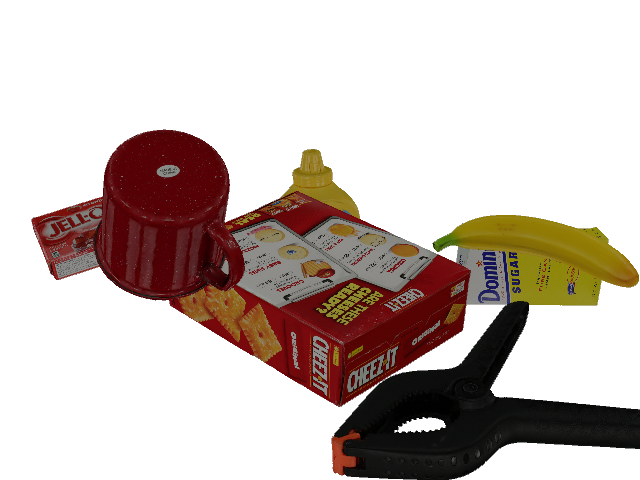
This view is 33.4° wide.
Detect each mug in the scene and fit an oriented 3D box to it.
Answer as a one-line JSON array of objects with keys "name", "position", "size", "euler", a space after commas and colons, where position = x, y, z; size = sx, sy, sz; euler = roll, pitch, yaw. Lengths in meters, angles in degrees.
[{"name": "mug", "position": [-0.096, -0.012, 0.715], "size": [0.093, 0.117, 0.082], "euler": [-38, -20, -32]}]

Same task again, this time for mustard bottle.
[{"name": "mustard bottle", "position": [-0.005, -0.001, 1.120], "size": [0.096, 0.192, 0.058], "euler": [-10, 22, -18]}]

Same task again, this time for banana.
[{"name": "banana", "position": [0.214, 0.007, 1.040], "size": [0.198, 0.037, 0.069], "euler": [9, 47, 23]}]

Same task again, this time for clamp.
[{"name": "clamp", "position": [0.100, 0.106, 0.719], "size": [0.209, 0.036, 0.165], "euler": [-12, 31, -15]}]

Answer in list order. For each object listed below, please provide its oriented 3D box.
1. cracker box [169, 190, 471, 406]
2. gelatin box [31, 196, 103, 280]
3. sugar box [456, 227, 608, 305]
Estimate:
[{"name": "cracker box", "position": [-0.005, 0.043, 0.929], "size": [0.214, 0.072, 0.163], "euler": [26, 38, 37]}, {"name": "gelatin box", "position": [-0.233, -0.005, 1.056], "size": [0.089, 0.030, 0.073], "euler": [-18, 44, -17]}, {"name": "sugar box", "position": [0.255, 0.031, 1.305], "size": [0.176, 0.093, 0.048], "euler": [-1, 21, -10]}]
